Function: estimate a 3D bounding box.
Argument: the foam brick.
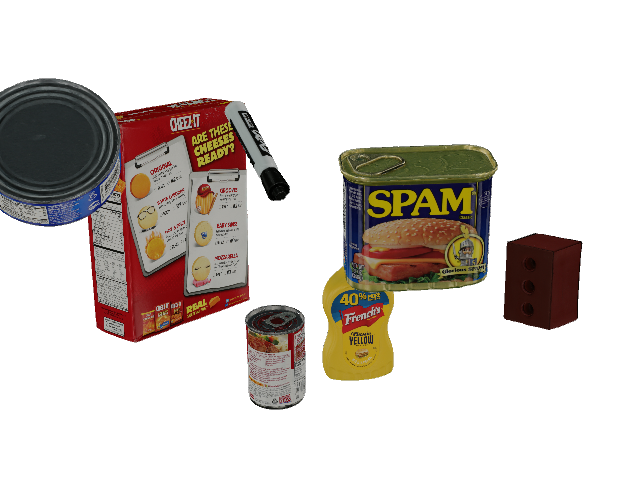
[{"bbox_3d":[0.207,0.038,0.996,0.053,0.078,0.051,12,20,41],"label":"foam brick"}]

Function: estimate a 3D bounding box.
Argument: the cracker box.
[{"bbox_3d":[-0.151,-0.025,1.065,0.072,0.214,0.163,12,20,38],"label":"cracker box"}]

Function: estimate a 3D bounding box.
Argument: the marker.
[{"bbox_3d":[-0.052,-0.073,0.869,0.020,0.020,0.121,0,40,-27],"label":"marker"}]

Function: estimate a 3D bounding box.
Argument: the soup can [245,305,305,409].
[{"bbox_3d":[-0.051,0.135,1.230,0.068,0.102,0.068,0,24,0],"label":"soup can"}]

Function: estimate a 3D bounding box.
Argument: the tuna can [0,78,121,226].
[{"bbox_3d":[-0.162,-0.052,0.636,0.086,0.086,0.034,0,-27,-8],"label":"tuna can"}]

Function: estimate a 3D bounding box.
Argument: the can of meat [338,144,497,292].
[{"bbox_3d":[0.064,-0.015,0.713,0.102,0.084,0.057,-2,25,-3],"label":"can of meat"}]

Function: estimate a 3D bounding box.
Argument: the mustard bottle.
[{"bbox_3d":[0.051,0.093,1.438,0.096,0.192,0.058,-3,21,-7],"label":"mustard bottle"}]
